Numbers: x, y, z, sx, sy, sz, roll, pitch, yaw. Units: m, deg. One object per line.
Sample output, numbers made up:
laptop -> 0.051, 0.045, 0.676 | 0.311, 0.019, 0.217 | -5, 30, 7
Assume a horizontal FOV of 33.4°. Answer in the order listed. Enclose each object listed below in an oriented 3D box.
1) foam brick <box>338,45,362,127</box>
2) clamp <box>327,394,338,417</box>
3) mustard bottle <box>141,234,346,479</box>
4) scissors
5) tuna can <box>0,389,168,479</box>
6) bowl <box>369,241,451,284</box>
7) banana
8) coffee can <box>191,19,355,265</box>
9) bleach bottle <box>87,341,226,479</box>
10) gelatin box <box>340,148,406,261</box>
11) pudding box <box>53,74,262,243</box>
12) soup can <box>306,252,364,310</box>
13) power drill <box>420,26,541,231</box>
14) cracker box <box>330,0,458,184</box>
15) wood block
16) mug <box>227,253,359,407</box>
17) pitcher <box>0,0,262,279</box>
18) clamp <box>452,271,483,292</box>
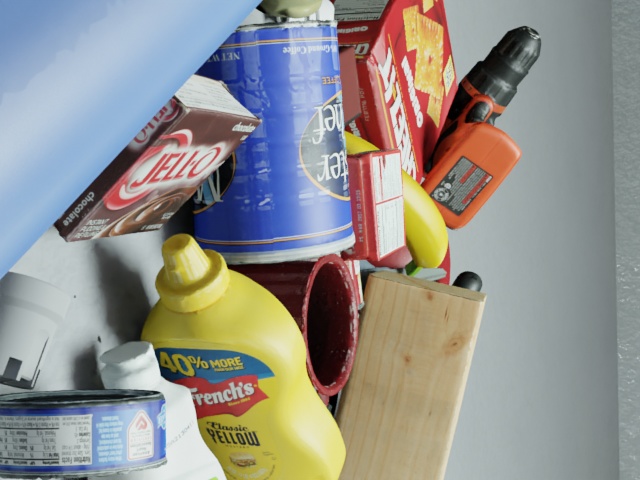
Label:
foam brick -> -0.017, -0.104, 0.746 | 0.051, 0.078, 0.053 | -45, 132, -60
clamp -> -0.013, 0.131, 0.789 | 0.120, 0.039, 0.171 | 90, 11, -53
mustard bottle -> -0.053, 0.075, 0.630 | 0.058, 0.096, 0.191 | -63, 145, -45
scissors -> 0.043, 0.016, 0.898 | 0.201, 0.016, 0.096 | -25, 104, -48
tuna can -> -0.114, 0.089, 0.498 | 0.086, 0.086, 0.034 | 9, 79, -67
bowl -> 0.086, 0.023, 1.014 | 0.161, 0.055, 0.162 | -1, 90, -67
banana -> 0.049, -0.032, 0.844 | 0.197, 0.070, 0.037 | 48, 37, -33
coffee can -> -0.034, -0.063, 0.670 | 0.102, 0.103, 0.140 | -25, 112, -65
bleach bottle -> -0.078, 0.175, 0.613 | 0.102, 0.068, 0.251 | -45, 127, -62
gelatin box -> 0.036, -0.026, 0.751 | 0.089, 0.030, 0.073 | -21, 108, -71
pudding box -> -0.087, -0.044, 0.550 | 0.039, 0.090, 0.113 | 48, 14, 6
soup can -> -0.005, 0.001, 0.782 | 0.068, 0.069, 0.102 | -23, 110, -65
power drill -> 0.148, -0.105, 1.006 | 0.185, 0.057, 0.187 | -54, -172, 26
cracker box -> 0.057, -0.141, 0.928 | 0.213, 0.072, 0.164 | -66, 148, -45
wood block -> 0.063, 0.135, 0.839 | 0.090, 0.090, 0.206 | -3, 106, -78
mug -> -0.026, 0.066, 0.711 | 0.093, 0.082, 0.117 | -48, 132, -58
pitcher -> -0.118, -0.084, 0.374 | 0.242, 0.145, 0.149 | -51, 148, -34
clamp -> 0.083, 0.127, 0.967 | 0.209, 0.036, 0.165 | -37, 148, -50
